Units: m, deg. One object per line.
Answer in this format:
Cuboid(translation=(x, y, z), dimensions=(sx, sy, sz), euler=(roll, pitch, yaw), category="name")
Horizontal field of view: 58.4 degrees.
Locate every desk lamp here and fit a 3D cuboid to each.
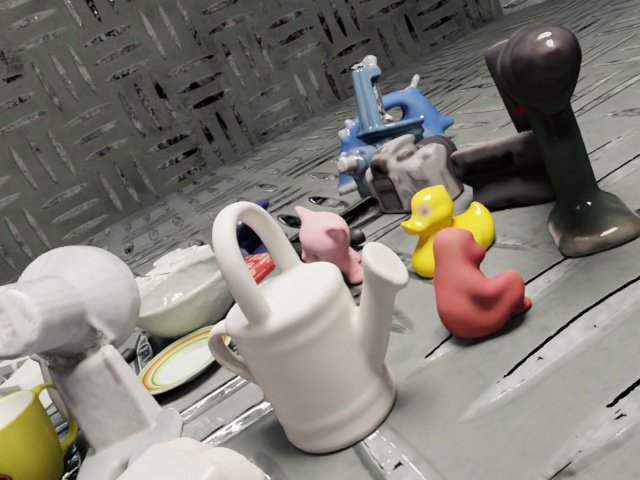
Cuboid(translation=(-0.219, 0.117, 0.532), dimensions=(0.118, 0.214, 0.203), euler=(-27, 17, -2), category="desk lamp")

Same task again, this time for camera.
Cuboid(translation=(0.154, -0.115, 0.862), dimensions=(0.137, 0.101, 0.142), euler=(-36, 19, -27), category="camera")

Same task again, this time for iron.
Cuboid(translation=(0.122, -0.209, 1.123), dimensions=(0.258, 0.141, 0.118), euler=(-29, 17, -9), category="iron")

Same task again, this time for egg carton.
Cuboid(translation=(-0.108, 0.198, 0.372), dimensions=(0.107, 0.069, 0.151), euler=(-9, 24, 46), category="egg carton")

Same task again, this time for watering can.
Cuboid(translation=(-0.016, 0.054, 0.444), dimensions=(0.173, 0.194, 0.101), euler=(-26, 17, 2), category="watering can")

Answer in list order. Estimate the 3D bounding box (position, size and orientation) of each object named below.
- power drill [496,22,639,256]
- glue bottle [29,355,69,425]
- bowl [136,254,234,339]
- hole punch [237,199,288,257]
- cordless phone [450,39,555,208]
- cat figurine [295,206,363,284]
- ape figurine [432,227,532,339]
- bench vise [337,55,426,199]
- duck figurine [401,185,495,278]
Cuboid(translation=(0.218, -0.097, 0.519), dimensions=(0.075, 0.209, 0.230), euler=(-22, 17, 17), category="power drill")
Cuboid(translation=(-0.303, 0.136, 0.677), dimensions=(0.078, 0.173, 0.037), euler=(-33, 18, -19), category="glue bottle")
Cuboid(translation=(-0.180, 0.088, 0.804), dimensions=(0.167, 0.075, 0.167), euler=(-24, 17, 8), category="bowl")
Cuboid(translation=(-0.129, -0.008, 0.990), dimensions=(0.100, 0.091, 0.109), euler=(-15, 20, 34), category="hole punch")
Cuboid(translation=(0.217, -0.138, 0.684), dimensions=(0.147, 0.185, 0.094), euler=(-11, 23, 42), category="cordless phone")
Cuboid(translation=(0.006, 0.003, 0.702), dimensions=(0.067, 0.118, 0.127), euler=(-27, 17, 0), category="cat figurine")
Cuboid(translation=(0.125, 0.030, 0.482), dimensions=(0.076, 0.092, 0.077), euler=(-30, 17, -10), category="ape figurine")
Cuboid(translation=(0.100, -0.193, 0.968), dimensions=(0.121, 0.220, 0.208), euler=(-16, 20, 33), category="bench vise")
Cuboid(translation=(0.136, -0.020, 0.628), dimensions=(0.104, 0.086, 0.077), euler=(-30, 17, -11), category="duck figurine")
